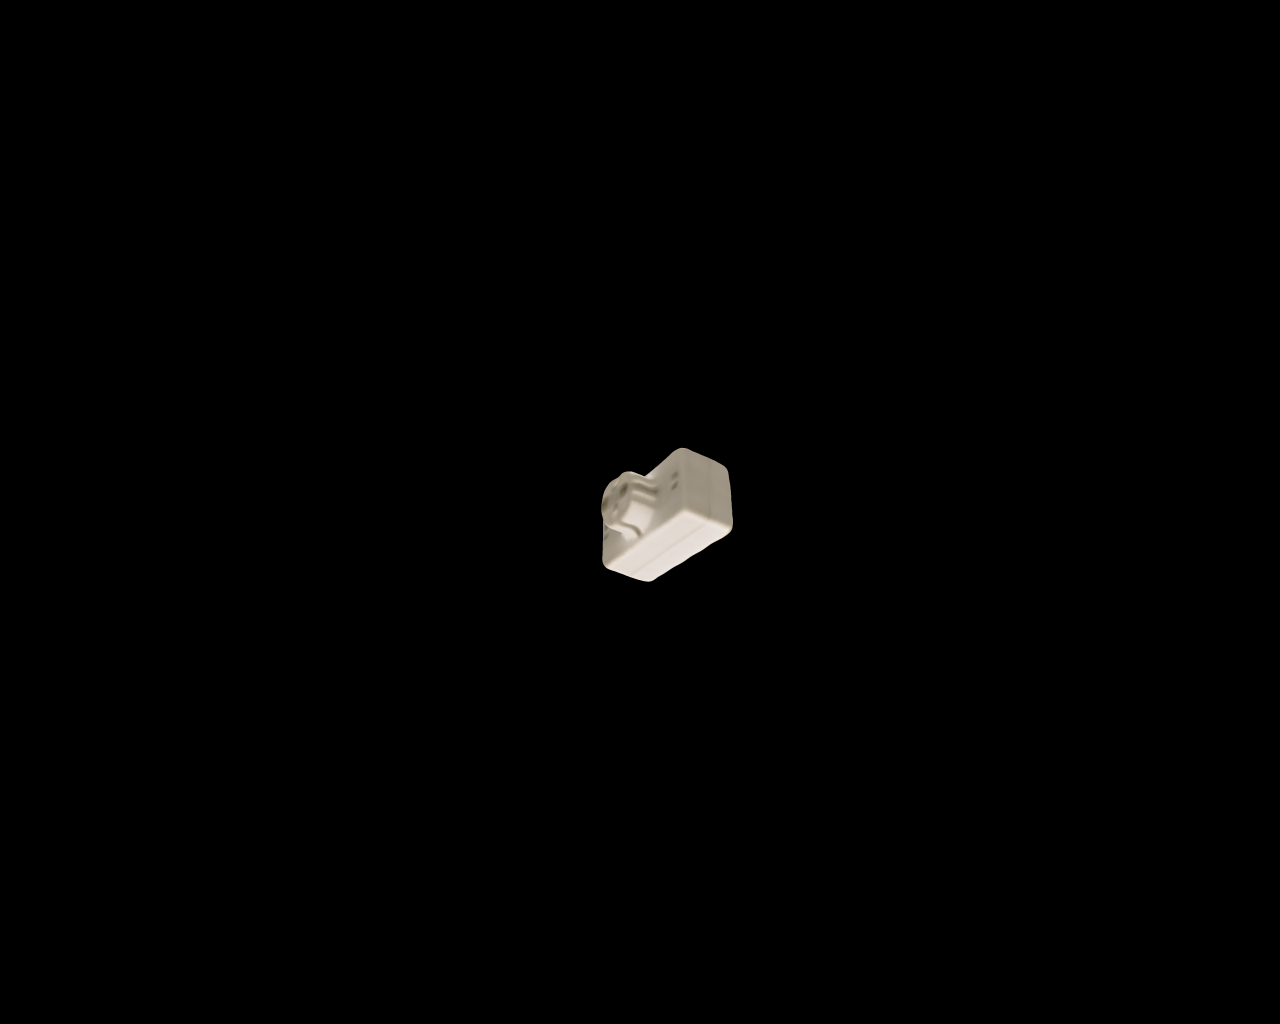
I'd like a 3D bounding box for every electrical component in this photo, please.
[{"bbox_3d":[0.001,-0.003,0.650,0.076,0.047,0.083,22,-39,-30],"label":"electrical component"}]
